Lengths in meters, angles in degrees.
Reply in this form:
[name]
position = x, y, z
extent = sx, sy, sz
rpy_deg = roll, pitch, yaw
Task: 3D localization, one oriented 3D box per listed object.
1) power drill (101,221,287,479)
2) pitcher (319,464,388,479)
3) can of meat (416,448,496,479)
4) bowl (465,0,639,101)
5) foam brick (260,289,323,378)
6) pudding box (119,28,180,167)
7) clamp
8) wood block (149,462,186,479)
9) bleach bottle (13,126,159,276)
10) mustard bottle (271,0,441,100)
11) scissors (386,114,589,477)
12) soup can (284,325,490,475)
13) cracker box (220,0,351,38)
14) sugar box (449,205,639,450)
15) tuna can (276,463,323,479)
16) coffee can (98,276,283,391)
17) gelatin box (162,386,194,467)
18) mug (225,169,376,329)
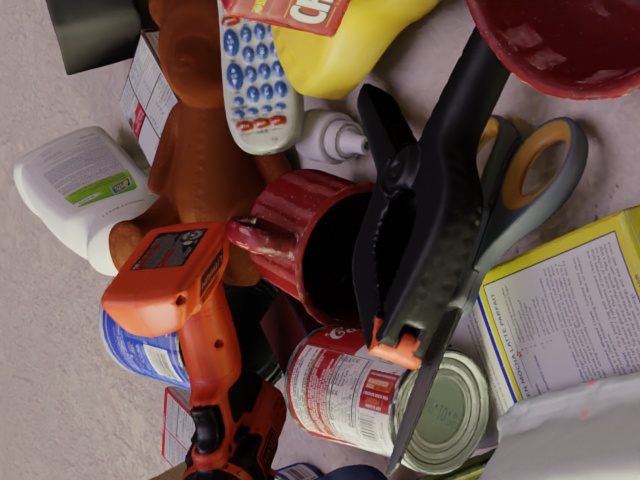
[power drill]
position = -0.076, 0.097, 0.660
extent = 0.057, 0.184, 0.187
rpy_deg = -5, 117, 14
[pitcher]
position = 0.063, 0.267, 0.648
extent = 0.243, 0.148, 0.145
rpy_deg = 43, 118, 37
[can of meat]
position = 0.092, 0.162, 0.579
extent = 0.057, 0.102, 0.084
rpy_deg = 110, 139, -78
[bowl]
position = 0.131, -0.143, 0.463
extent = 0.162, 0.055, 0.162
rpy_deg = 23, 119, 51
[foam brick]
position = 0.003, 0.070, 0.726
extent = 0.078, 0.052, 0.051
rpy_deg = 61, 144, 23
[pudding box]
position = -0.119, -0.103, 0.867
extent = 0.113, 0.039, 0.090
rpy_deg = 59, 143, 23
[clamp]
position = 0.059, -0.038, 0.548
extent = 0.165, 0.036, 0.210
rpy_deg = -42, 33, 50
[wood block]
position = -0.099, 0.302, 0.885
extent = 0.091, 0.090, 0.206
rpy_deg = 15, 123, 57
[bleach bottle]
position = -0.187, -0.025, 0.893
extent = 0.251, 0.102, 0.068
rpy_deg = 42, 158, 59
[mustard bottle]
position = 0.037, -0.162, 0.592
extent = 0.192, 0.058, 0.096
rpy_deg = -39, 51, 54
[scissors]
position = 0.083, 0.016, 0.523
extent = 0.096, 0.016, 0.201
rpy_deg = -21, 46, 45
[soup can]
position = 0.035, 0.086, 0.590
extent = 0.102, 0.068, 0.068
rpy_deg = 5, 104, 56
[cracker box]
position = -0.012, -0.236, 0.571
extent = 0.164, 0.072, 0.214
rpy_deg = -62, 32, 35
[sugar box]
position = 0.122, 0.050, 0.549
extent = 0.176, 0.048, 0.093
rpy_deg = -31, 76, 59
[tuna can]
position = -0.016, 0.216, 0.818
extent = 0.086, 0.033, 0.086
rpy_deg = 24, 120, 51
[coffee can]
position = -0.097, 0.065, 0.829
extent = 0.141, 0.102, 0.103
rpy_deg = 4, 103, 56
[gelatin box]
position = -0.107, 0.179, 0.948
extent = 0.089, 0.030, 0.073
rpy_deg = 32, 124, 48
[mug]
position = -0.004, 0.001, 0.662
extent = 0.082, 0.117, 0.093
rpy_deg = 26, 109, 56
